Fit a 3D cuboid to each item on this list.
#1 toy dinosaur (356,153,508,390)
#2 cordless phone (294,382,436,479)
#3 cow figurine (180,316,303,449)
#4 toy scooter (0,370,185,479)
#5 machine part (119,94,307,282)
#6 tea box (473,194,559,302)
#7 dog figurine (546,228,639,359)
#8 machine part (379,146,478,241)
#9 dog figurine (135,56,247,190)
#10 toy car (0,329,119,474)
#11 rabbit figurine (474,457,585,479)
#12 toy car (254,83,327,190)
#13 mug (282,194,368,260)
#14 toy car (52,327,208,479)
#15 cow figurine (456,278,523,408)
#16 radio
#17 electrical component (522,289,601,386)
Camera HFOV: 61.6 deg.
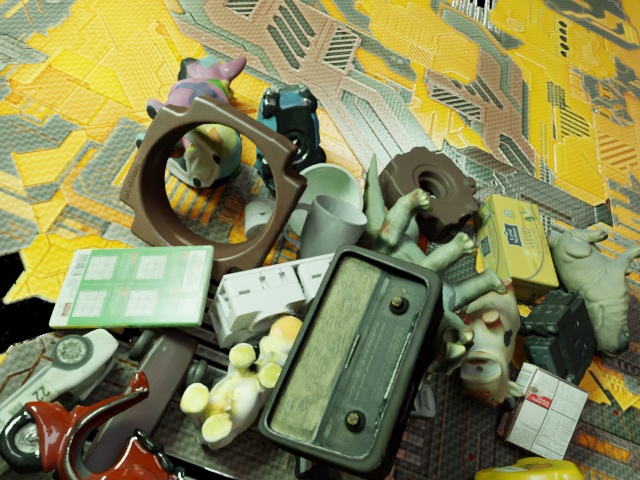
[{"bbox_3d":[0.116,0.038,0.771,0.131,0.192,0.405,47,6,-42],"label":"toy dinosaur"},{"bbox_3d":[0.065,0.230,0.656,0.184,0.088,0.147,12,54,-21],"label":"cordless phone"},{"bbox_3d":[-0.076,0.164,0.616,0.068,0.098,0.167,39,60,20],"label":"cow figurine"},{"bbox_3d":[-0.191,0.202,0.506,0.184,0.075,0.135,48,51,2],"label":"toy scooter"},{"bbox_3d":[-0.133,-0.066,0.692,0.201,0.201,0.087,30,16,-2],"label":"machine part"},{"bbox_3d":[0.333,0.013,0.925,0.098,0.068,0.170,11,55,-18],"label":"tea box"},{"bbox_3d":[0.451,0.089,0.918,0.173,0.121,0.190,17,64,30],"label":"dog figurine"},{"bbox_3d":[0.189,-0.085,0.936,0.179,0.056,0.179,11,54,-15],"label":"machine part"},{"bbox_3d":[-0.164,-0.196,0.826,0.191,0.108,0.219,34,49,2],"label":"dog figurine"},{"bbox_3d":[-0.290,0.169,0.542,0.056,0.073,0.202,39,52,5],"label":"toy car"},{"bbox_3d":[0.286,0.357,0.639,0.122,0.162,0.173,7,73,-34],"label":"rabbit figurine"},{"bbox_3d":[-0.059,-0.163,0.844,0.109,0.161,0.103,-15,22,-24],"label":"toy car"},{"bbox_3d":[-0.002,-0.002,0.758,0.109,0.107,0.081,14,24,-22],"label":"mug"},{"bbox_3d":[-0.198,0.189,0.583,0.089,0.053,0.202,30,55,-9],"label":"toy car"},{"bbox_3d":[0.243,0.153,0.774,0.195,0.086,0.127,-49,120,-52],"label":"cow figurine"},{"bbox_3d":[0.043,0.127,0.577,0.131,0.073,0.229,15,66,22],"label":"radio"},{"bbox_3d":[0.368,0.155,0.825,0.134,0.058,0.114,-34,104,-37],"label":"electrical component"}]
